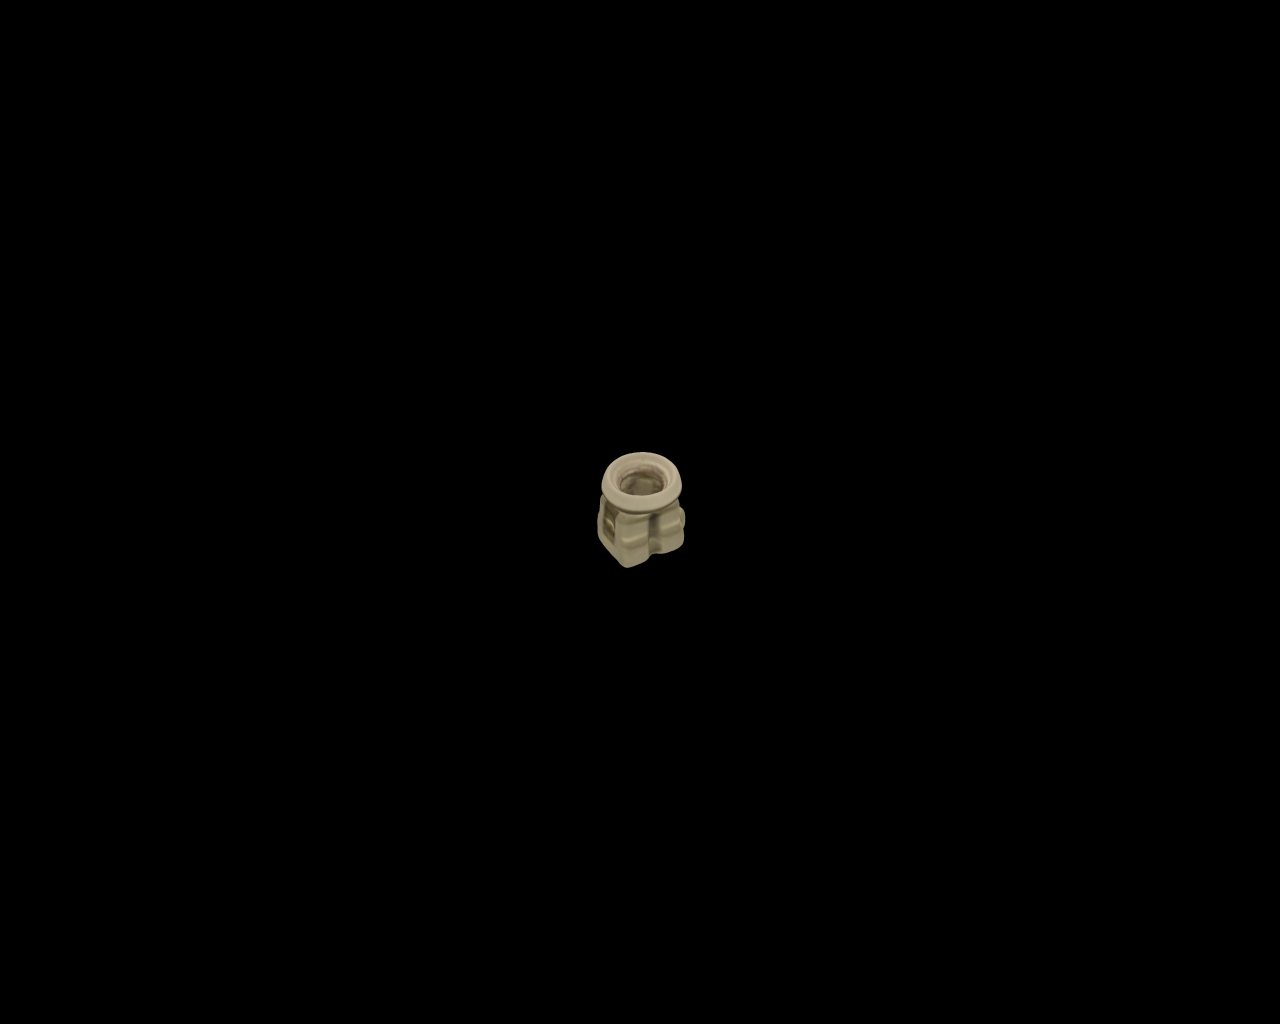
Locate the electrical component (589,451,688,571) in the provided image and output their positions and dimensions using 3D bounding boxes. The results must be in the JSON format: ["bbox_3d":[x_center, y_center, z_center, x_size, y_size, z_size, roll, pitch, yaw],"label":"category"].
[{"bbox_3d":[0.001,-0.003,0.650,0.066,0.055,0.048,-22,45,-23],"label":"electrical component"}]
